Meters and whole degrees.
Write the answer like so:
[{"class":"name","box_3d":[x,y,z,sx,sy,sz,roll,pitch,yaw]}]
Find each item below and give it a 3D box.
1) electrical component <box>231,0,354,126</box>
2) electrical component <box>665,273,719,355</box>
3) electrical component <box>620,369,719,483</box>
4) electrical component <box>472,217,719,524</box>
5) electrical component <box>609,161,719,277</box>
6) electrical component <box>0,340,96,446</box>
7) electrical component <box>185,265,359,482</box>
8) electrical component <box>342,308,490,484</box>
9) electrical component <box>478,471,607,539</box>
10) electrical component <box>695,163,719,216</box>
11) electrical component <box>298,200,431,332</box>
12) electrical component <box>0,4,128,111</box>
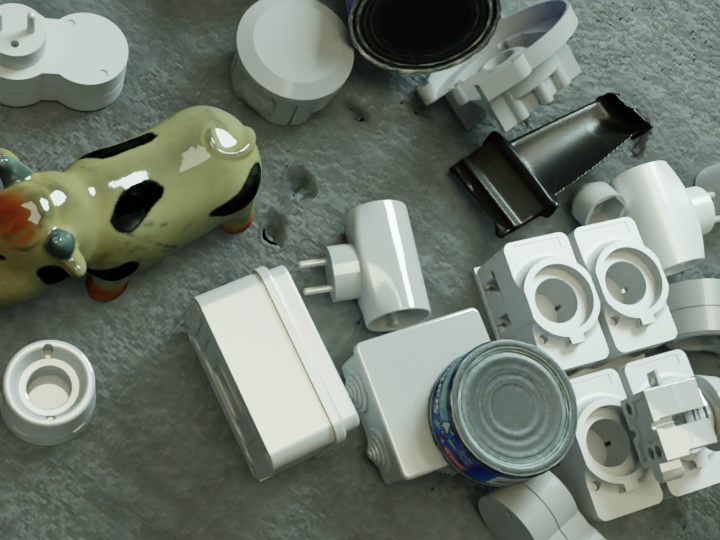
[{"class":"electrical component","box_3d":[-0.048,-0.143,0.735,0.080,0.051,0.080,5,70,-15]},{"class":"electrical component","box_3d":[0.275,0.020,0.769,0.138,0.052,0.073,7,70,-23]},{"class":"electrical component","box_3d":[0.199,0.092,0.663,0.055,0.048,0.066,-12,75,-13]},{"class":"electrical component","box_3d":[0.162,0.066,0.720,0.105,0.060,0.186,-13,75,-21]},{"class":"electrical component","box_3d":[0.232,-0.040,0.788,0.079,0.043,0.077,-13,76,-20]},{"class":"electrical component","box_3d":[-0.180,0.070,0.621,0.055,0.047,0.055,6,70,-15]},{"class":"electrical component","box_3d":[-0.054,0.062,0.646,0.057,0.078,0.113,-23,79,-20]},{"class":"electrical component","box_3d":[0.044,0.082,0.685,0.100,0.048,0.099,-16,77,-21]},{"class":"electrical component","box_3d":[0.120,0.195,0.666,0.074,0.052,0.138,-36,84,-24]},{"class":"electrical component","box_3d":[0.287,-0.070,0.804,0.044,0.065,0.044,6,70,-15]},{"class":"electrical component","box_3d":[0.000,0.000,0.704,0.079,0.043,0.077,-8,70,-10]},{"class":"electrical component","box_3d":[-0.215,-0.141,0.671,0.138,0.073,0.052,1,71,-17]}]
